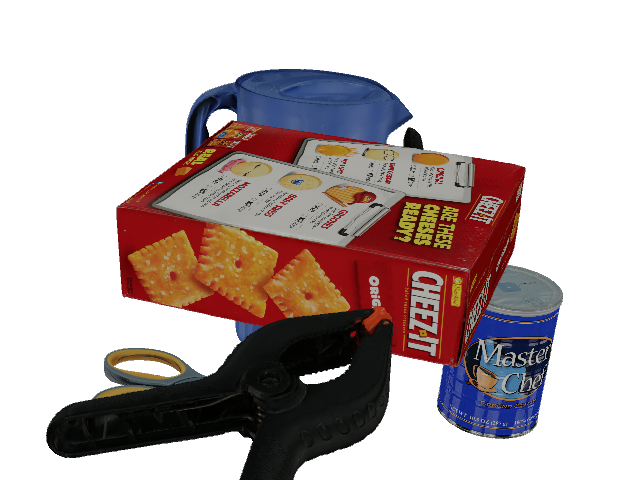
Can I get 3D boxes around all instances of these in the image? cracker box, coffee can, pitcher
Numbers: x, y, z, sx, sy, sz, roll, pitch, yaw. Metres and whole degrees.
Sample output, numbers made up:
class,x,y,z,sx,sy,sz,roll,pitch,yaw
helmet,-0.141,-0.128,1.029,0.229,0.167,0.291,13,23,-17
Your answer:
class,x,y,z,sx,sy,sz,roll,pitch,yaw
cracker box,0.006,-0.006,0.671,0.214,0.072,0.164,11,28,18
coffee can,0.174,0.107,1.045,0.103,0.140,0.103,5,23,-2
pitcher,-0.024,-0.022,0.922,0.149,0.243,0.144,20,25,35

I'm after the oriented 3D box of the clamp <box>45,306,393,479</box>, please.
class,x,y,z,sx,sy,sz,roll,pitch,yaw
clamp,-0.020,0.083,0.475,0.171,0.039,0.120,-24,49,-30

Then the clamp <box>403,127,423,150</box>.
class,x,y,z,sx,sy,sz,roll,pitch,yaw
clamp,0.090,-0.038,1.157,0.164,0.210,0.036,-16,-37,-29

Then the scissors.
class,x,y,z,sx,sy,sz,roll,pitch,yaw
scissors,-0.086,0.123,0.802,0.202,0.016,0.096,12,34,23
